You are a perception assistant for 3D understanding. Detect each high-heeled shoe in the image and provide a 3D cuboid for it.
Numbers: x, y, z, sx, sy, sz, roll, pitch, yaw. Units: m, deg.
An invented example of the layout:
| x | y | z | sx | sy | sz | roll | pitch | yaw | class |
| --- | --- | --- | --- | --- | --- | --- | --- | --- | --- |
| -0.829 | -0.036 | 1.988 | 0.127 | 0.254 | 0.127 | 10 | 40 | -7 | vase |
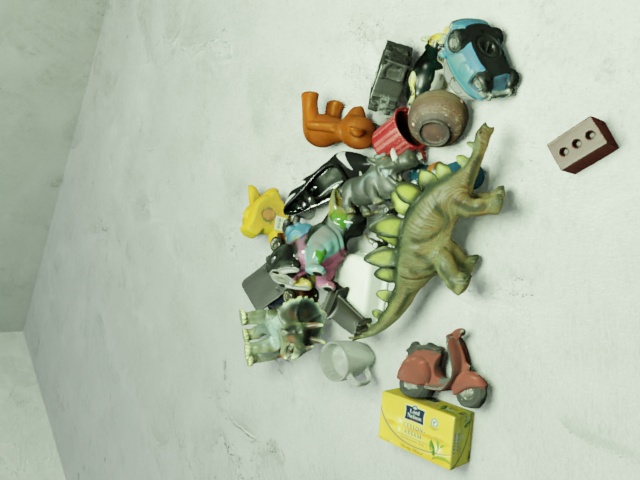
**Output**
| x | y | z | sx | sy | sz | roll | pitch | yaw | class |
| --- | --- | --- | --- | --- | --- | --- | --- | --- | --- |
| 0.012 | -0.118 | 1.199 | 0.086 | 0.145 | 0.249 | 52 | 153 | -14 | high-heeled shoe |

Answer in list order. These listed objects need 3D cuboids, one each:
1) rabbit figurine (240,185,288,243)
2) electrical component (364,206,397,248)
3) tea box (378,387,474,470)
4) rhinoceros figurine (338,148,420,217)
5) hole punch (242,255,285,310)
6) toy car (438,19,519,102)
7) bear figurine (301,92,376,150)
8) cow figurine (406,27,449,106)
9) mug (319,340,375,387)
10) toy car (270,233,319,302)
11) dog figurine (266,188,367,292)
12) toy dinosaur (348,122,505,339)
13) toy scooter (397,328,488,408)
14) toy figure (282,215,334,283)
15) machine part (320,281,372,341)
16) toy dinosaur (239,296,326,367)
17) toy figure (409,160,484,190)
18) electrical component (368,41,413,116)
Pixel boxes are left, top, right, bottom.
| x | y | z | sx | sy | sz | roll | pitch | yaw | class |
| --- | --- | --- | --- | --- | --- | --- | --- | --- | --- |
| -0.163 | -0.064 | 1.413 | 0.173 | 0.122 | 0.162 | 157 | 114 | -64 | rabbit figurine |
| 0.140 | -0.020 | 1.122 | 0.078 | 0.045 | 0.102 | 38 | 113 | 44 | electrical component |
| 0.196 | 0.348 | 1.010 | 0.170 | 0.068 | 0.098 | 4 | 90 | 49 | tea box |
| 0.118 | -0.114 | 1.068 | 0.190 | 0.073 | 0.112 | -27 | 64 | 45 | rhinoceros figurine |
| -0.119 | 0.127 | 1.377 | 0.116 | 0.092 | 0.142 | -38 | 51 | 4 | hole punch |
| 0.278 | -0.310 | 0.970 | 0.161 | 0.109 | 0.103 | 69 | 155 | 11 | toy car |
| 0.050 | -0.263 | 1.186 | 0.196 | 0.120 | 0.132 | 5 | 88 | 50 | bear figurine |
| 0.215 | -0.334 | 1.032 | 0.068 | 0.098 | 0.167 | 25 | 105 | 52 | cow figurine |
| 0.071 | 0.256 | 1.127 | 0.110 | 0.107 | 0.080 | 42 | 118 | 37 | mug |
| -0.060 | 0.069 | 1.301 | 0.053 | 0.089 | 0.202 | -36 | 60 | 43 | toy car |
| -0.002 | -0.003 | 1.155 | 0.192 | 0.108 | 0.219 | 2 | 56 | 28 | dog figurine |
| 0.188 | 0.010 | 0.967 | 0.199 | 0.105 | 0.470 | 25 | 107 | 17 | toy dinosaur |
| 0.222 | 0.227 | 0.989 | 0.184 | 0.075 | 0.135 | -3 | 84 | 44 | toy scooter |
| -0.021 | 0.024 | 1.262 | 0.180 | 0.082 | 0.089 | 49 | 164 | 28 | toy figure |
| 0.052 | 0.149 | 1.117 | 0.139 | 0.039 | 0.084 | 44 | 112 | 42 | machine part |
| -0.088 | 0.221 | 1.267 | 0.404 | 0.192 | 0.131 | 113 | 150 | -75 | toy dinosaur |
| 0.235 | -0.118 | 1.019 | 0.155 | 0.064 | 0.057 | 9 | 132 | 52 | toy figure |
| 0.143 | -0.335 | 1.095 | 0.134 | 0.058 | 0.114 | -76 | 6 | -48 | electrical component |
